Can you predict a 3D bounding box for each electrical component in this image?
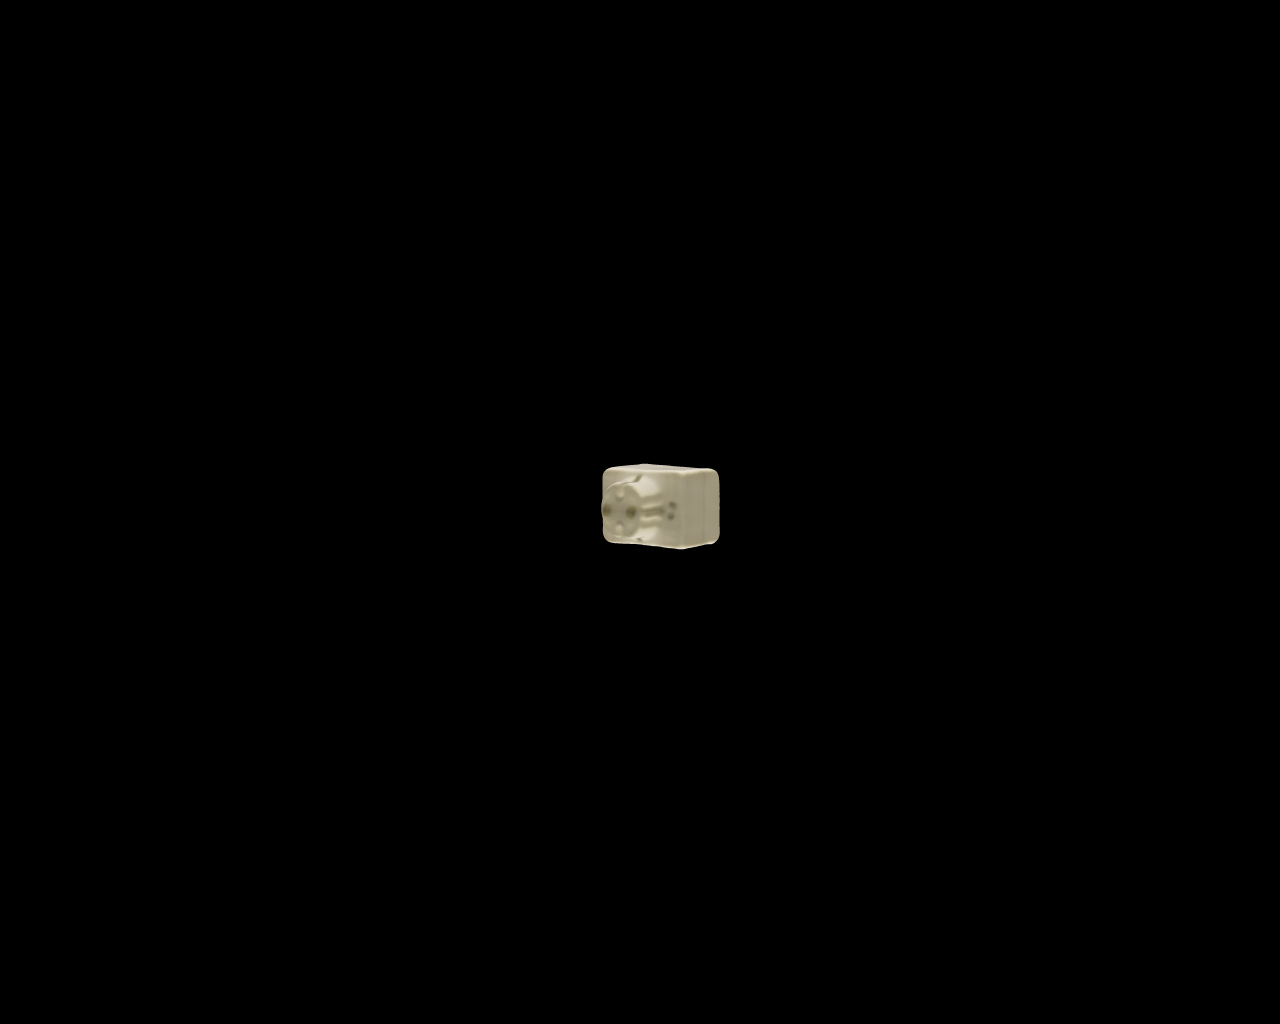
[{"bbox_3d":[0.001,-0.003,0.650,0.066,0.047,0.077,5,8,40],"label":"electrical component"}]
